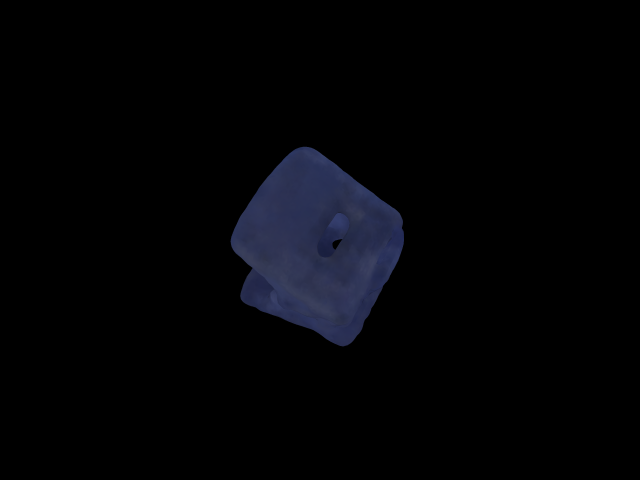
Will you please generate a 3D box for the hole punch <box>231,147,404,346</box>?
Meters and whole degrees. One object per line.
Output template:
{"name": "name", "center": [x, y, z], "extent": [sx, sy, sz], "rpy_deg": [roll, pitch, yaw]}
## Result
{"name": "hole punch", "center": [0.004, 0.001, 0.400], "extent": [0.101, 0.091, 0.109], "rpy_deg": [21, 56, 15]}
